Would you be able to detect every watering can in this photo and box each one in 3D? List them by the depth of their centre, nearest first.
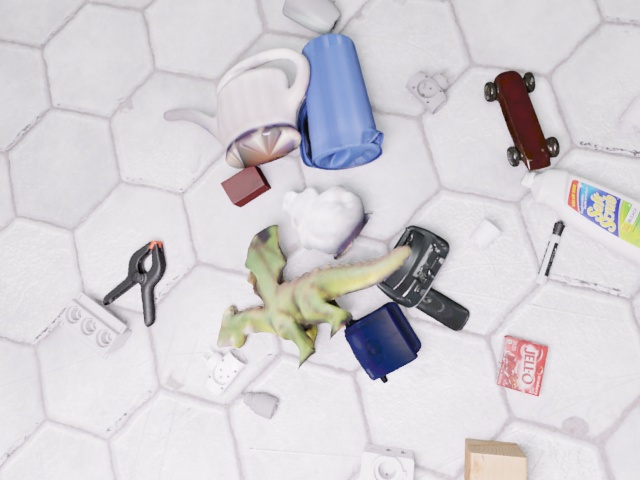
[{"bbox_3d":[-0.162,-0.237,1.004,0.345,0.103,0.228,-21,67,23],"label":"watering can"}]

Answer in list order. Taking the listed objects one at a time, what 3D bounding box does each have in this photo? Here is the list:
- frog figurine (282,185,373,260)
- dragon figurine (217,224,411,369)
[{"bbox_3d":[0.003,-0.049,0.964,0.159,0.124,0.135,36,109,0],"label":"frog figurine"},{"bbox_3d":[-0.046,0.078,0.924,0.245,0.123,0.405,47,111,14],"label":"dragon figurine"}]
